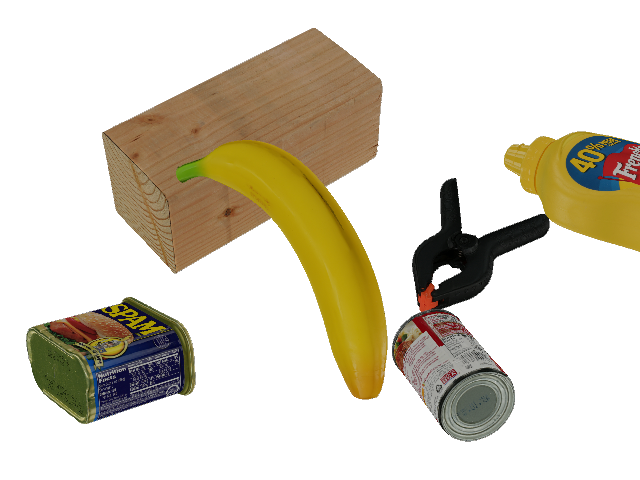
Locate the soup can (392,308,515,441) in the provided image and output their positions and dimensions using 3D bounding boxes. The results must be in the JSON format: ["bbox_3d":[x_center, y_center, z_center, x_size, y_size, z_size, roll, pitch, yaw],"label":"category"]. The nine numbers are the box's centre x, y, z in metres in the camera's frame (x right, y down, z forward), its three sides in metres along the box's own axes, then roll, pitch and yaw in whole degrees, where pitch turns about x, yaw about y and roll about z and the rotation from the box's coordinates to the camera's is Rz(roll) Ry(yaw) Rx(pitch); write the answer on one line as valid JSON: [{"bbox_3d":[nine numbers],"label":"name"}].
[{"bbox_3d":[0.109,0.109,0.880,0.068,0.068,0.102,0,24,-19],"label":"soup can"}]

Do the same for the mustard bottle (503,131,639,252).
[{"bbox_3d":[0.207,-0.031,0.706,0.192,0.058,0.096,22,40,37],"label":"mustard bottle"}]

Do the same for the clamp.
[{"bbox_3d":[0.138,0.003,1.077,0.120,0.039,0.171,28,52,32],"label":"clamp"}]

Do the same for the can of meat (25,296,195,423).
[{"bbox_3d":[-0.154,0.086,0.773,0.083,0.057,0.102,-15,22,-36],"label":"can of meat"}]

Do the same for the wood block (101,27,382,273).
[{"bbox_3d":[-0.058,-0.075,0.853,0.205,0.091,0.090,-31,57,-25],"label":"wood block"}]

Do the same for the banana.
[{"bbox_3d":[-0.010,0.002,0.643,0.037,0.198,0.070,-9,-38,-50],"label":"banana"}]
